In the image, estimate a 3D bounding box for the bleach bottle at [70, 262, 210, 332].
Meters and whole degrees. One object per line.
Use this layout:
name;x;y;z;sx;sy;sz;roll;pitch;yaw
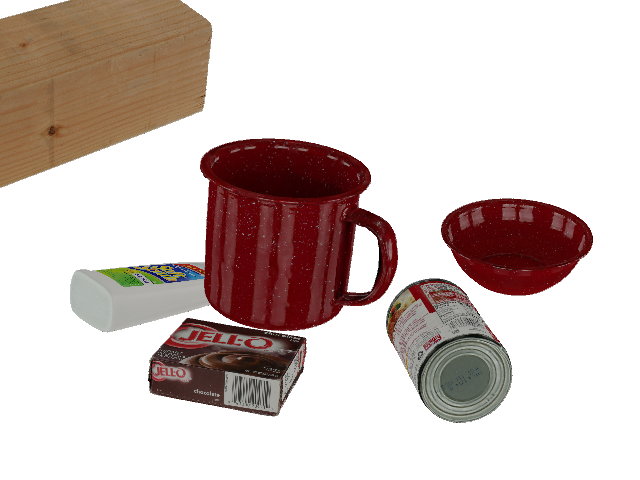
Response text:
bleach bottle;-0.210;0.064;1.469;0.250;0.068;0.103;-10;26;-44

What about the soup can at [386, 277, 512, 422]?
soup can;0.091;0.077;0.765;0.068;0.068;0.102;0;20;-9

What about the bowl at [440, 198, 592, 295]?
bowl;0.211;0.013;1.159;0.162;0.055;0.162;-1;29;0

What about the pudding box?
pudding box;-0.076;0.104;0.896;0.113;0.039;0.090;10;20;10

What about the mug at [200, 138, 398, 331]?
mug;-0.012;0.000;0.587;0.117;0.081;0.093;17;26;22

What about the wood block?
wood block;-0.196;-0.130;0.855;0.205;0.091;0.090;-28;53;-38
